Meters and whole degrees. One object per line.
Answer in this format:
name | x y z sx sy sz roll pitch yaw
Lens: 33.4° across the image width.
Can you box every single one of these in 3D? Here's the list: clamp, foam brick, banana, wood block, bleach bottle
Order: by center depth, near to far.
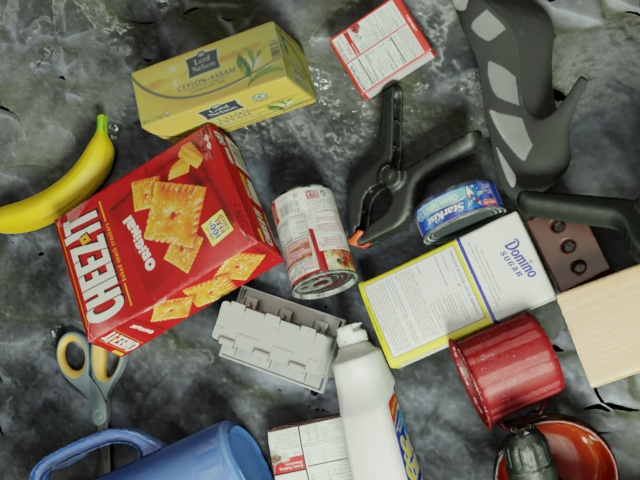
clamp | 0.301 -0.034 0.945 0.164 0.036 0.210 -39 45 -12
wood block | 0.329 0.057 0.964 0.206 0.090 0.091 -22 77 14
foam brick | 0.240 0.008 1.021 0.053 0.051 0.078 -28 75 14
bleach bottle | 0.058 0.203 1.030 0.068 0.102 0.251 -18 79 16
clamp | 0.088 -0.063 1.085 0.120 0.039 0.171 25 97 37
banana | -0.302 -0.057 1.224 0.198 0.037 0.070 -38 54 9

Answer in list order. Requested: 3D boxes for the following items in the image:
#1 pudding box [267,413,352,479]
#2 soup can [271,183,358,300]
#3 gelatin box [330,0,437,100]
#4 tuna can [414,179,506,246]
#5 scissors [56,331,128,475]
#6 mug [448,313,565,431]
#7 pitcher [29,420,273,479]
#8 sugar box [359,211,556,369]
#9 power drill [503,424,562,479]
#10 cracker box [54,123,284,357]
pudding box | 0.000 0.237 1.080 0.090 0.039 0.113 -15 80 16
soup can | -0.007 0.001 1.089 0.068 0.068 0.102 -22 67 15
gelatin box | 0.065 -0.201 1.119 0.089 0.030 0.073 -33 75 12
tuna can | 0.136 -0.027 1.043 0.086 0.086 0.034 -24 75 14
scissors | -0.258 0.186 1.186 0.096 0.016 0.202 6 85 21
mug | 0.181 0.130 1.008 0.081 0.093 0.117 -23 113 -1
pitcher | -0.176 0.273 1.089 0.243 0.149 0.145 -29 38 10
sugar box | 0.135 0.051 1.055 0.176 0.048 0.093 -24 76 11
power drill | 0.262 0.233 0.928 0.188 0.057 0.184 -14 99 9
cracker box | -0.165 -0.001 1.131 0.214 0.072 0.164 -30 60 12
